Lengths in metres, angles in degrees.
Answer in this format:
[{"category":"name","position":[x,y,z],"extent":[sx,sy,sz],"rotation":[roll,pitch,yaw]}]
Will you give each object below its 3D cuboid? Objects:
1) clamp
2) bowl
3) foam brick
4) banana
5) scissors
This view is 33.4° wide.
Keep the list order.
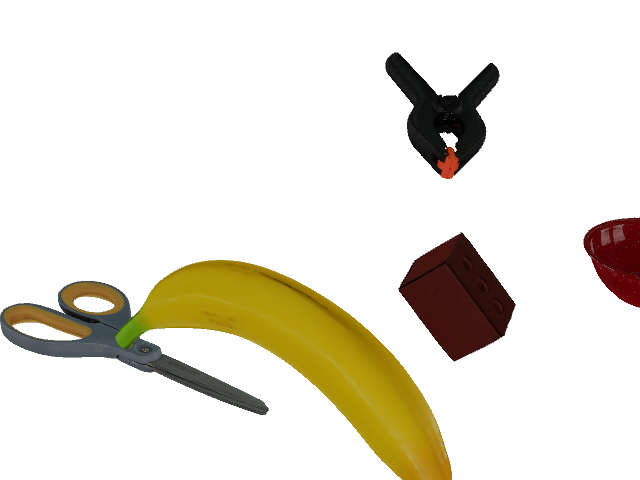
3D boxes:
[{"category":"clamp","position":[0.117,-0.134,1.086],"extent":[0.120,0.039,0.171],"rotation":[8,45,7]},{"category":"bowl","position":[0.365,0.031,1.159],"extent":[0.162,0.055,0.162],"rotation":[0,26,0]},{"category":"foam brick","position":[0.109,0.045,0.847],"extent":[0.051,0.078,0.053],"rotation":[-32,11,32]},{"category":"banana","position":[-0.015,0.055,0.531],"extent":[0.198,0.070,0.037],"rotation":[22,20,27]},{"category":"scissors","position":[-0.116,0.066,0.716],"extent":[0.202,0.016,0.096],"rotation":[12,28,13]}]
